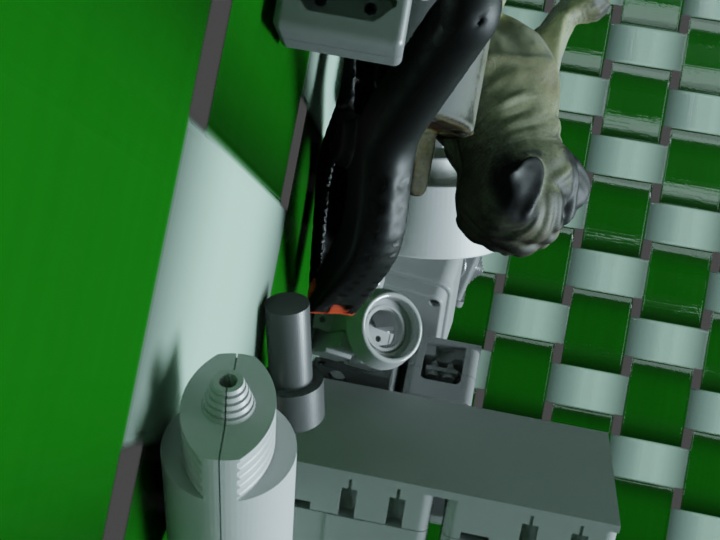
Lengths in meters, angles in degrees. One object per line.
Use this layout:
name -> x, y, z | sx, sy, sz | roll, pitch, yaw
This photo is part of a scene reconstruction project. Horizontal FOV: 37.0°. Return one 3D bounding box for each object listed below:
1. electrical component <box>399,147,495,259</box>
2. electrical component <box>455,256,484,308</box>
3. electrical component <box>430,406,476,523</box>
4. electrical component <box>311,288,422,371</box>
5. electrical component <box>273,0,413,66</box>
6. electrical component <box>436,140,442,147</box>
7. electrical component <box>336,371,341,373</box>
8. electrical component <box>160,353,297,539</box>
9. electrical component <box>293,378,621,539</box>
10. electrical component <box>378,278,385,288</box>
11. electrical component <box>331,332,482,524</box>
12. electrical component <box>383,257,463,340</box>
electrical component -> 0.049, -0.052, 0.744 | 0.108, 0.108, 0.060 | -63, 157, -70
electrical component -> 0.055, -0.013, 0.905 | 0.099, 0.100, 0.048 | -47, 159, -80
electrical component -> 0.024, 0.122, 0.717 | 0.078, 0.121, 0.063 | -72, 168, -54
electrical component -> 0.005, 0.037, 0.647 | 0.055, 0.066, 0.048 | -14, -119, 59
electrical component -> 0.000, -0.122, 0.413 | 0.076, 0.047, 0.083 | -26, 126, -89
electrical component -> 0.055, -0.131, 0.877 | 0.186, 0.060, 0.105 | -60, 159, -74
electrical component -> 0.001, 0.043, 0.730 | 0.045, 0.045, 0.055 | 15, 86, -84
electrical component -> -0.042, 0.063, 0.347 | 0.043, 0.043, 0.081 | -73, 172, -48
electrical component -> 0.047, 0.126, 0.621 | 0.105, 0.186, 0.060 | -64, 163, -69
electrical component -> 0.000, 0.000, 0.699 | 0.061, 0.035, 0.035 | -65, 165, -77
electrical component -> 0.027, 0.126, 0.831 | 0.186, 0.105, 0.060 | 93, 9, -51
electrical component -> 0.033, 0.025, 0.830 | 0.113, 0.078, 0.057 | 93, 16, -51
